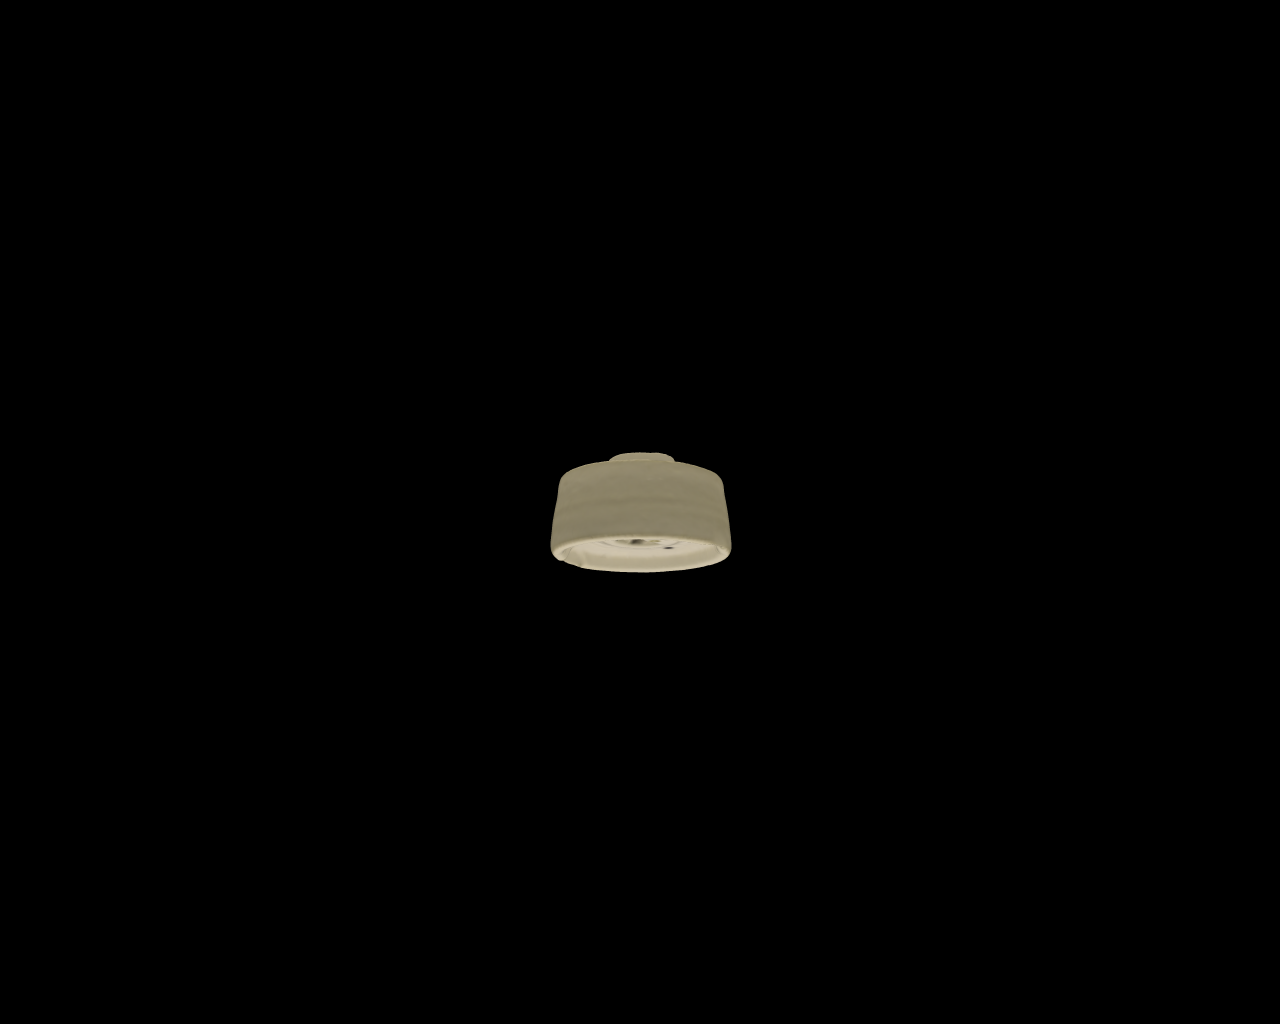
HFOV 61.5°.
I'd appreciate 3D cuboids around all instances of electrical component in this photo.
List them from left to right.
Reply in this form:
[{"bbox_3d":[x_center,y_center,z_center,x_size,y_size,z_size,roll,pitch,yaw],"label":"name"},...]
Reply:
[{"bbox_3d":[0.001,-0.003,0.650,0.108,0.060,0.108,0,-14,0],"label":"electrical component"}]
